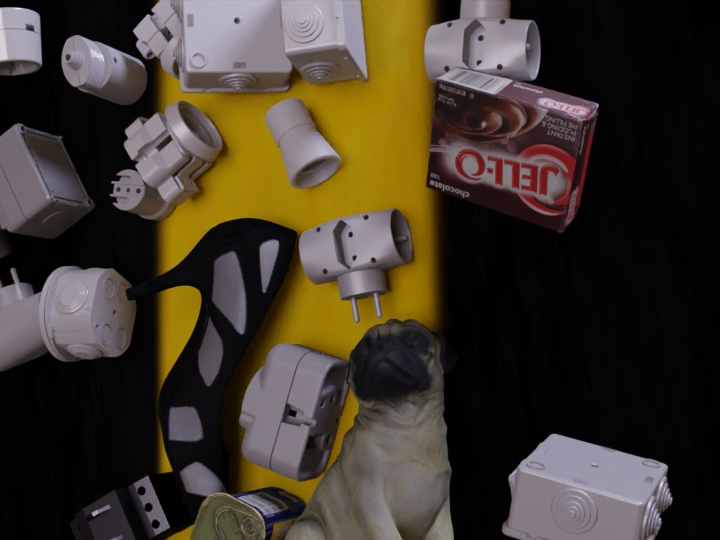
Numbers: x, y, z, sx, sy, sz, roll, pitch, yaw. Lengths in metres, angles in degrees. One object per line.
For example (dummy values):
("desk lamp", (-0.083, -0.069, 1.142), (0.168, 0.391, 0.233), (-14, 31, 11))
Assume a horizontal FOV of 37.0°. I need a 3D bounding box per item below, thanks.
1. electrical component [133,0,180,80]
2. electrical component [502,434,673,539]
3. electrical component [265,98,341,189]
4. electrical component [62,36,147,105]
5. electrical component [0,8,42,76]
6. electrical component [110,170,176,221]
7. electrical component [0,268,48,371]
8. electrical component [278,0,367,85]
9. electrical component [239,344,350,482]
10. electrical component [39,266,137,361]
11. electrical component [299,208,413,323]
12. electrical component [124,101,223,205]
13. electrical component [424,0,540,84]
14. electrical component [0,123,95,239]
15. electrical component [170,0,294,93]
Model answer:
("electrical component", (-0.153, -0.193, 0.904), (0.066, 0.048, 0.055), (-44, 63, 14))
("electrical component", (0.152, 0.151, 0.713), (0.100, 0.100, 0.048), (13, 103, 24))
("electrical component", (-0.048, -0.103, 0.853), (0.044, 0.044, 0.065), (-34, 68, 17))
("electrical component", (-0.222, -0.170, 0.912), (0.043, 0.081, 0.043), (-2, 85, 23))
("electrical component", (-0.315, -0.205, 0.971), (0.055, 0.055, 0.047), (-9, 86, 23))
("electrical component", (-0.183, -0.064, 0.905), (0.040, 0.046, 0.040), (-2, 85, 23))
("electrical component", (-0.302, 0.037, 0.950), (0.077, 0.043, 0.079), (-29, 75, 19))
("electrical component", (-0.029, -0.195, 0.822), (0.048, 0.100, 0.099), (-7, 83, 10))
("electrical component", (-0.052, 0.107, 0.829), (0.059, 0.054, 0.095), (17, 92, 24))
("electrical component", (-0.227, 0.036, 0.898), (0.051, 0.080, 0.080), (-2, 85, 18))
("electrical component", (0.000, 0.000, 0.821), (0.077, 0.043, 0.079), (-13, 81, 22))
("electrical component", (-0.152, -0.102, 0.889), (0.057, 0.058, 0.078), (-38, 72, 19))
("electrical component", (0.092, -0.178, 0.796), (0.077, 0.043, 0.079), (3, 87, 24))
("electrical component", (-0.290, -0.080, 0.944), (0.061, 0.062, 0.096), (-34, 73, 17))
("electrical component", (-0.100, -0.190, 0.856), (0.100, 0.048, 0.099), (-3, 83, -12))
